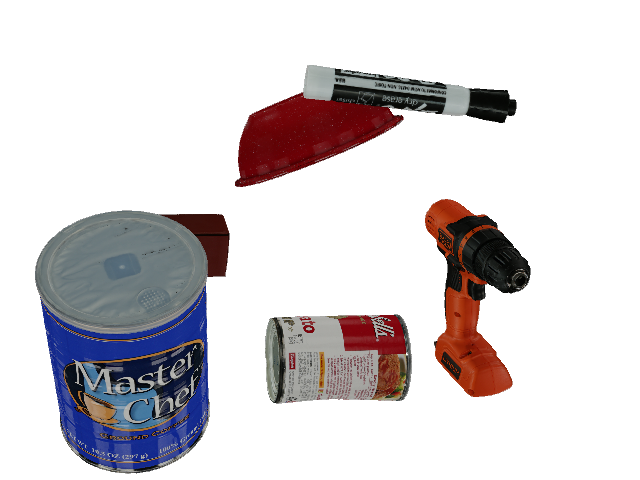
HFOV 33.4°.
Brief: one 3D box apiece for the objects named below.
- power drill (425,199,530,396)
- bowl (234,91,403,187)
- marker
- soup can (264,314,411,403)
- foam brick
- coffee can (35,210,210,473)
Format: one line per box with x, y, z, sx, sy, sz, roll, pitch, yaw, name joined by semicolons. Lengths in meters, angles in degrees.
0.166;0.066;1.120;0.057;0.188;0.184;-10;25;-14;power drill
-0.011;-0.103;0.946;0.162;0.055;0.162;-22;9;3;bowl
0.051;-0.082;0.603;0.121;0.020;0.020;6;-1;-6;marker
0.012;0.092;0.828;0.102;0.068;0.068;0;0;-12;soup can
-0.138;0.005;1.129;0.078;0.051;0.053;-1;25;-11;foam brick
-0.123;0.066;0.687;0.103;0.140;0.103;2;42;-2;coffee can
